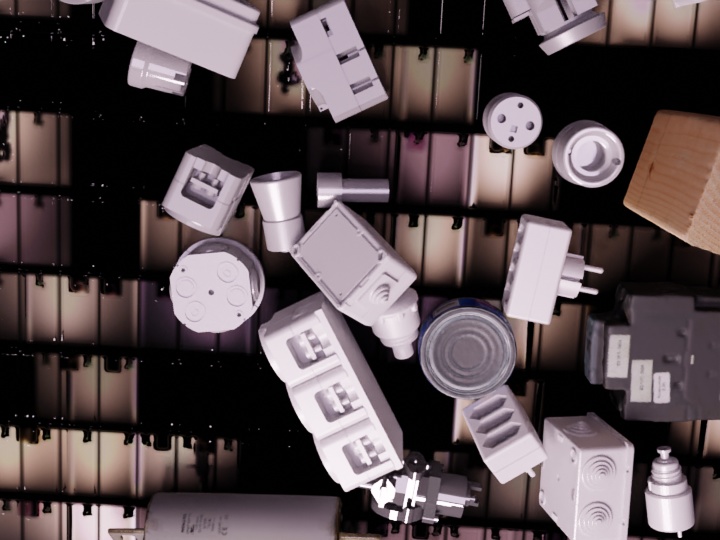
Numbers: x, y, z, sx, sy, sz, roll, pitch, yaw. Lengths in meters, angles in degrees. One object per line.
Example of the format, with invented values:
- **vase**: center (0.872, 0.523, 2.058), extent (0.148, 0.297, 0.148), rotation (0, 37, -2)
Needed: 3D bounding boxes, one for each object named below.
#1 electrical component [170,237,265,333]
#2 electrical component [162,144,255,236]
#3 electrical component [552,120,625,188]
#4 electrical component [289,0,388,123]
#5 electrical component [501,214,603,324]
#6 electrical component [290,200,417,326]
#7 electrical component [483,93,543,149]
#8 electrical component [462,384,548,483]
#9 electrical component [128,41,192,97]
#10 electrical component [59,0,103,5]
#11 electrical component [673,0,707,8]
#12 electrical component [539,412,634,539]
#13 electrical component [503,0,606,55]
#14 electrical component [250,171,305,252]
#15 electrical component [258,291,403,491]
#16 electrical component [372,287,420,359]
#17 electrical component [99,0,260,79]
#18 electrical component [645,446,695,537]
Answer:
- **electrical component**: center (-0.124, 0.014, 0.925), extent (0.080, 0.051, 0.080), rotation (0, 101, 2)
- **electrical component**: center (-0.126, -0.065, 0.890), extent (0.050, 0.089, 0.055), rotation (26, 101, -3)
- **electrical component**: center (0.191, -0.096, 0.895), extent (0.055, 0.047, 0.055), rotation (0, 101, 2)
- **electrical component**: center (-0.021, -0.171, 0.887), extent (0.056, 0.050, 0.089), rotation (-24, 99, 6)
- **electrical component**: center (0.168, 0.002, 0.915), extent (0.076, 0.047, 0.083), rotation (11, 101, 0)
- **electrical component**: center (0.000, 0.000, 0.895), extent (0.061, 0.061, 0.096), rotation (-47, 54, 7)
- **electrical component**: center (0.126, -0.123, 0.888), extent (0.045, 0.055, 0.045), rotation (0, 101, 2)
- **electrical component**: center (0.134, 0.153, 0.940), extent (0.047, 0.065, 0.076), rotation (-32, 127, 7)
- **electrical component**: center (-0.166, -0.168, 0.898), extent (0.046, 0.040, 0.040), rotation (15, 101, -6)
- **electrical component**: center (-0.228, -0.245, 0.881), extent (0.055, 0.047, 0.055), rotation (0, 101, 2)
- **electrical component**: center (0.283, -0.314, 0.844), extent (0.105, 0.060, 0.186), rotation (-17, 100, 5)
- **electrical component**: center (0.191, 0.177, 0.923), extent (0.048, 0.099, 0.099), rotation (0, 101, -11)
- **electrical component**: center (0.164, -0.211, 0.870), extent (0.078, 0.058, 0.057), rotation (-26, 96, 7)
- **electrical component**: center (-0.067, -0.048, 0.917), extent (0.044, 0.044, 0.065), rotation (-8, 105, 3)
- **electrical component**: center (-0.024, 0.102, 0.919), extent (0.062, 0.089, 0.150), rotation (-26, 99, 7)
- **electrical component**: center (0.032, 0.047, 0.931), extent (0.048, 0.048, 0.062), rotation (-13, 117, 4)
- **electrical component**: center (-0.143, -0.204, 0.855), extent (0.113, 0.078, 0.057), rotation (19, 105, -24)
- **electrical component**: center (0.273, 0.194, 0.952), extent (0.040, 0.040, 0.078), rotation (-8, 100, 3)
